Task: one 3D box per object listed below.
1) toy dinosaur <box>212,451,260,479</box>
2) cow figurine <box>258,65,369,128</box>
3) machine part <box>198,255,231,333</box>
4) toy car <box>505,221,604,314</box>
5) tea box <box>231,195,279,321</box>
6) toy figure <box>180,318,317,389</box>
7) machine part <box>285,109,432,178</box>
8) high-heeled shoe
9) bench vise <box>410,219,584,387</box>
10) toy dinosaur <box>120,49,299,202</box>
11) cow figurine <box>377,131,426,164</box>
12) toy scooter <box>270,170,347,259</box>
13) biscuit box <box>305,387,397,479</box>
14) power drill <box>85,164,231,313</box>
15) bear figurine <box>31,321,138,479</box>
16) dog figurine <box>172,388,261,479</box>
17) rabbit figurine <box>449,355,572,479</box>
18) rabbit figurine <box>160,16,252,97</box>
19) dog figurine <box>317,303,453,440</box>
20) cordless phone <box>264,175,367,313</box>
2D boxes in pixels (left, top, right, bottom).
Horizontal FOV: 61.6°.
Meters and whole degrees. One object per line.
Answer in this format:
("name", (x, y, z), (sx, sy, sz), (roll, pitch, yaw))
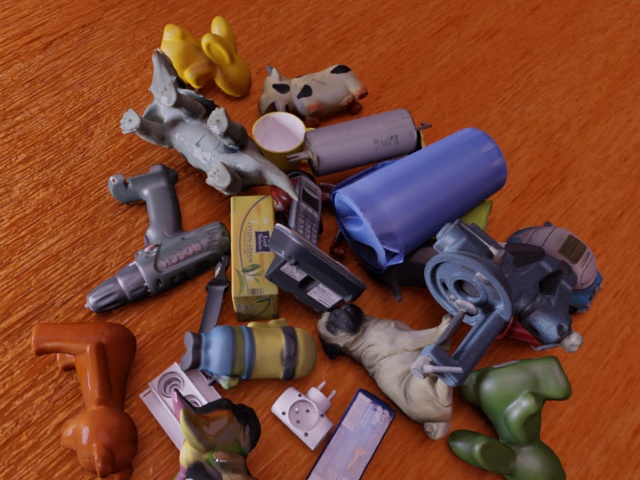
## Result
("toy dinosaur", (-0.010, 0.358, 0.549), (0.471, 0.105, 0.198), (26, 84, -11))
("cow figurine", (-0.024, -0.274, 1.002), (0.195, 0.085, 0.127), (-22, 69, -12))
("machine part", (-0.158, 0.096, 0.792), (0.039, 0.084, 0.139), (18, 67, -19))
("toy car", (0.364, 0.035, 0.831), (0.162, 0.102, 0.109), (37, 66, 19))
("tea box", (-0.099, 0.027, 0.816), (0.068, 0.098, 0.170), (-2, 58, -5))
("toy figure", (-0.091, 0.156, 0.727), (0.180, 0.082, 0.089), (7, 12, -27))
("machine part", (0.064, -0.156, 0.862), (0.243, 0.079, 0.079), (-14, 62, -8))
("high-heeled shoe", (0.194, 0.025, 0.813), (0.249, 0.086, 0.145), (-15, 33, 5))
("bench vise", (0.203, 0.095, 0.659), (0.223, 0.129, 0.240), (48, 61, -2))
("toy dinosaur", (-0.166, -0.150, 0.862), (0.405, 0.192, 0.131), (40, 101, 17))
("cow figurine", (0.142, -0.133, 0.940), (0.098, 0.068, 0.167), (3, 61, -8))
("toy scooter", (0.002, -0.038, 0.873), (0.184, 0.075, 0.135), (11, 62, -1))
("biscuit box", (0.024, 0.293, 0.687), (0.059, 0.062, 0.203), (30, 62, 14))
("power drill", (-0.269, -0.011, 0.840), (0.232, 0.085, 0.207), (-20, 59, -15))
("bear figurine", (-0.298, 0.209, 0.693), (0.132, 0.120, 0.196), (-4, 65, -1))
("dog figurine", (-0.143, 0.284, 0.604), (0.191, 0.108, 0.219), (-21, 99, -17))
("rabbit figurine", (0.257, 0.248, 0.697), (0.159, 0.121, 0.170), (-10, 76, -15))
("rabbit figurine", (-0.206, -0.334, 1.004), (0.173, 0.162, 0.122), (20, 47, -11))
("dog figurine", (0.086, 0.178, 0.746), (0.191, 0.121, 0.172), (0, 50, 11))
("cordless phone", (-0.001, -0.002, 0.786), (0.146, 0.089, 0.184), (35, 39, -25))
